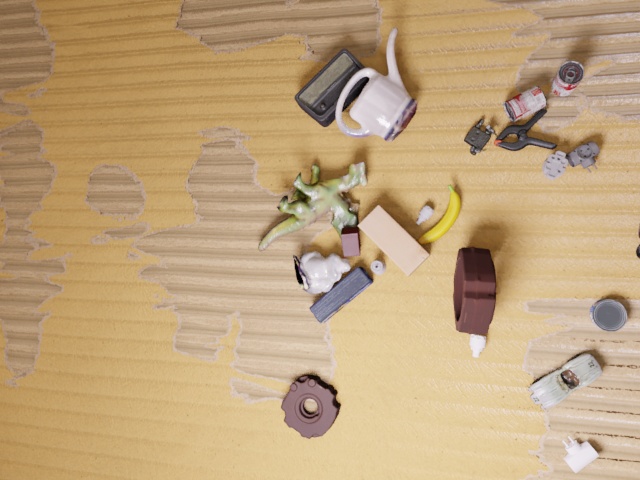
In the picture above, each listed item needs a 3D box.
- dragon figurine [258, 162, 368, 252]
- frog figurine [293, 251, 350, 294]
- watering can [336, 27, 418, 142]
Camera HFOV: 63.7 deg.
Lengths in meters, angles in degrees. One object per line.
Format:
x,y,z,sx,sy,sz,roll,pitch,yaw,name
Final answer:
0.005,-0.080,1.587,0.243,0.123,0.407,33,100,7,dragon figurine
0.008,0.090,1.560,0.160,0.119,0.140,-14,45,-17,frog figurine
0.199,-0.447,1.557,0.224,0.104,0.346,35,96,-1,watering can
